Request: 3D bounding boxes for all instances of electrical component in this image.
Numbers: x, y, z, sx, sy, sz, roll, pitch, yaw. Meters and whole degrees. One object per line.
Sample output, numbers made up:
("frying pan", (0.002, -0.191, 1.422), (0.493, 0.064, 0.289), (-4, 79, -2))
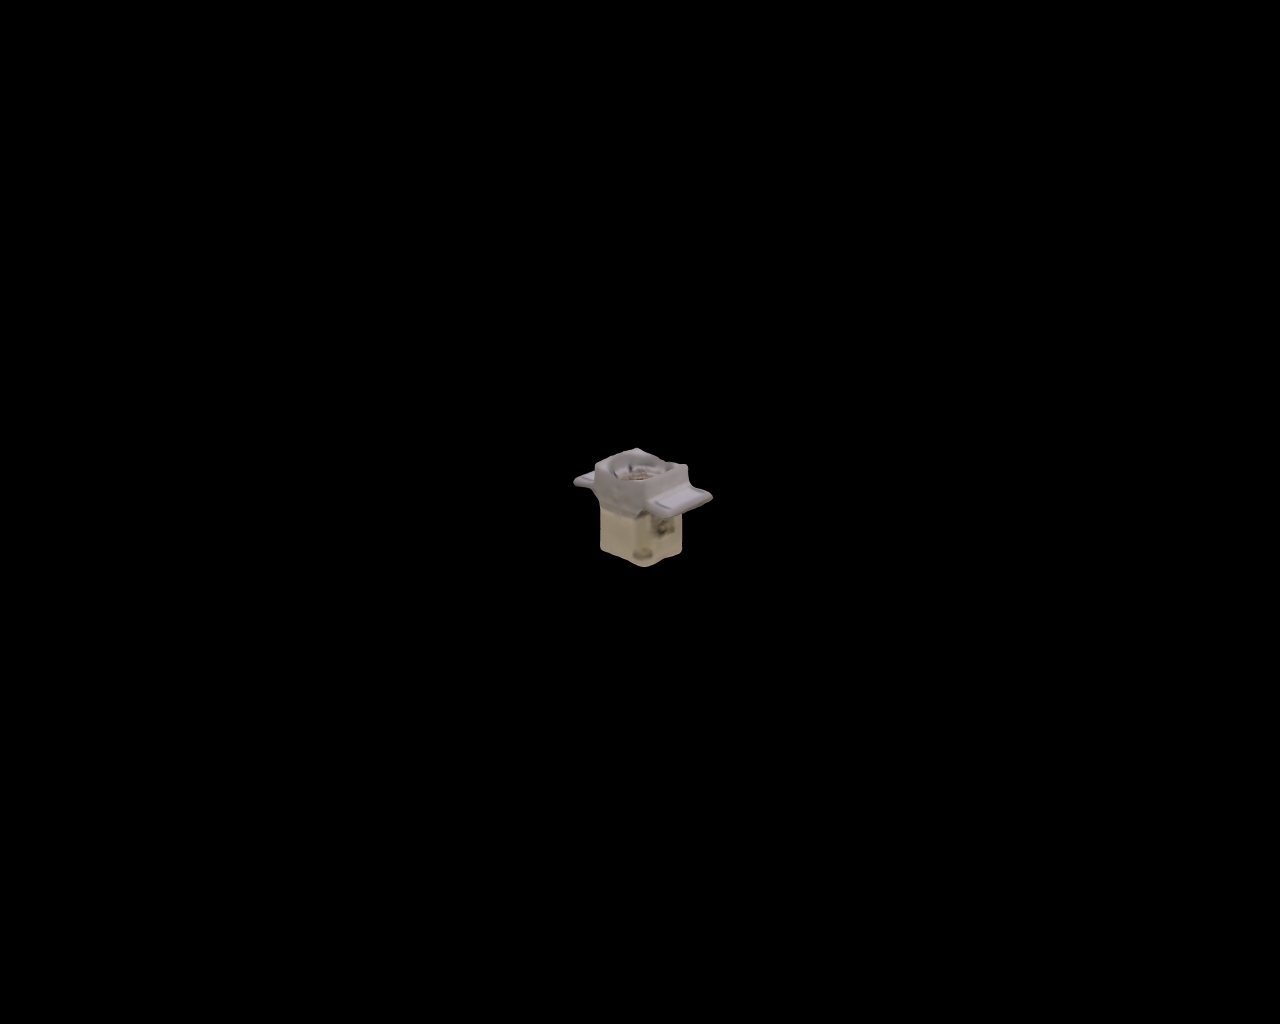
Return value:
("electrical component", (0.001, -0.003, 0.650), (0.042, 0.063, 0.081), (-22, 32, -40))
